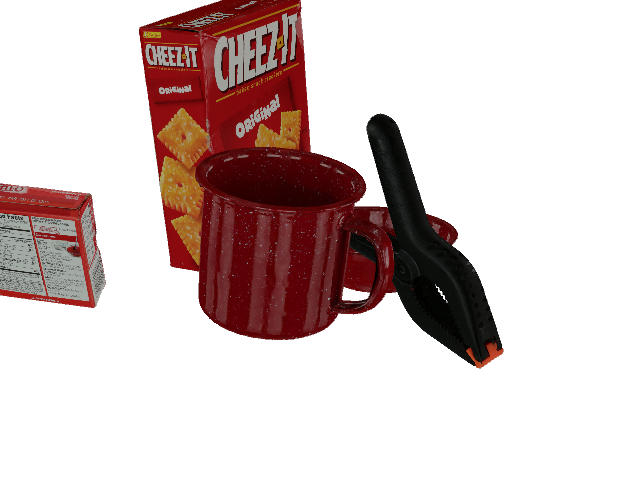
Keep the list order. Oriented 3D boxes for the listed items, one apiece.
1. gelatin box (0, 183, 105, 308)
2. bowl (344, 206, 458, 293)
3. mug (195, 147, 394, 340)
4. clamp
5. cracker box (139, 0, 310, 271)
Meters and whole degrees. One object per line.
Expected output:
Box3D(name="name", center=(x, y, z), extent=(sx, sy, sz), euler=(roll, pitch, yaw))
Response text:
Box3D(name="gelatin box", center=(-0.194, 0.003, 0.747), extent=(0.073, 0.089, 0.030), euler=(7, 42, 7))
Box3D(name="bowl", center=(0.058, 0.013, 1.086), extent=(0.162, 0.055, 0.162), euler=(2, 18, -1))
Box3D(name="mug", center=(-0.014, 0.005, 0.586), extent=(0.117, 0.081, 0.093), euler=(16, 26, 20))
Box3D(name="clamp", center=(0.078, 0.008, 0.864), extent=(0.036, 0.210, 0.165), euler=(-29, -22, -28))
Box3D(name="cracker box", center=(-0.074, -0.098, 0.948), extent=(0.072, 0.214, 0.164), euler=(9, 25, 27))
